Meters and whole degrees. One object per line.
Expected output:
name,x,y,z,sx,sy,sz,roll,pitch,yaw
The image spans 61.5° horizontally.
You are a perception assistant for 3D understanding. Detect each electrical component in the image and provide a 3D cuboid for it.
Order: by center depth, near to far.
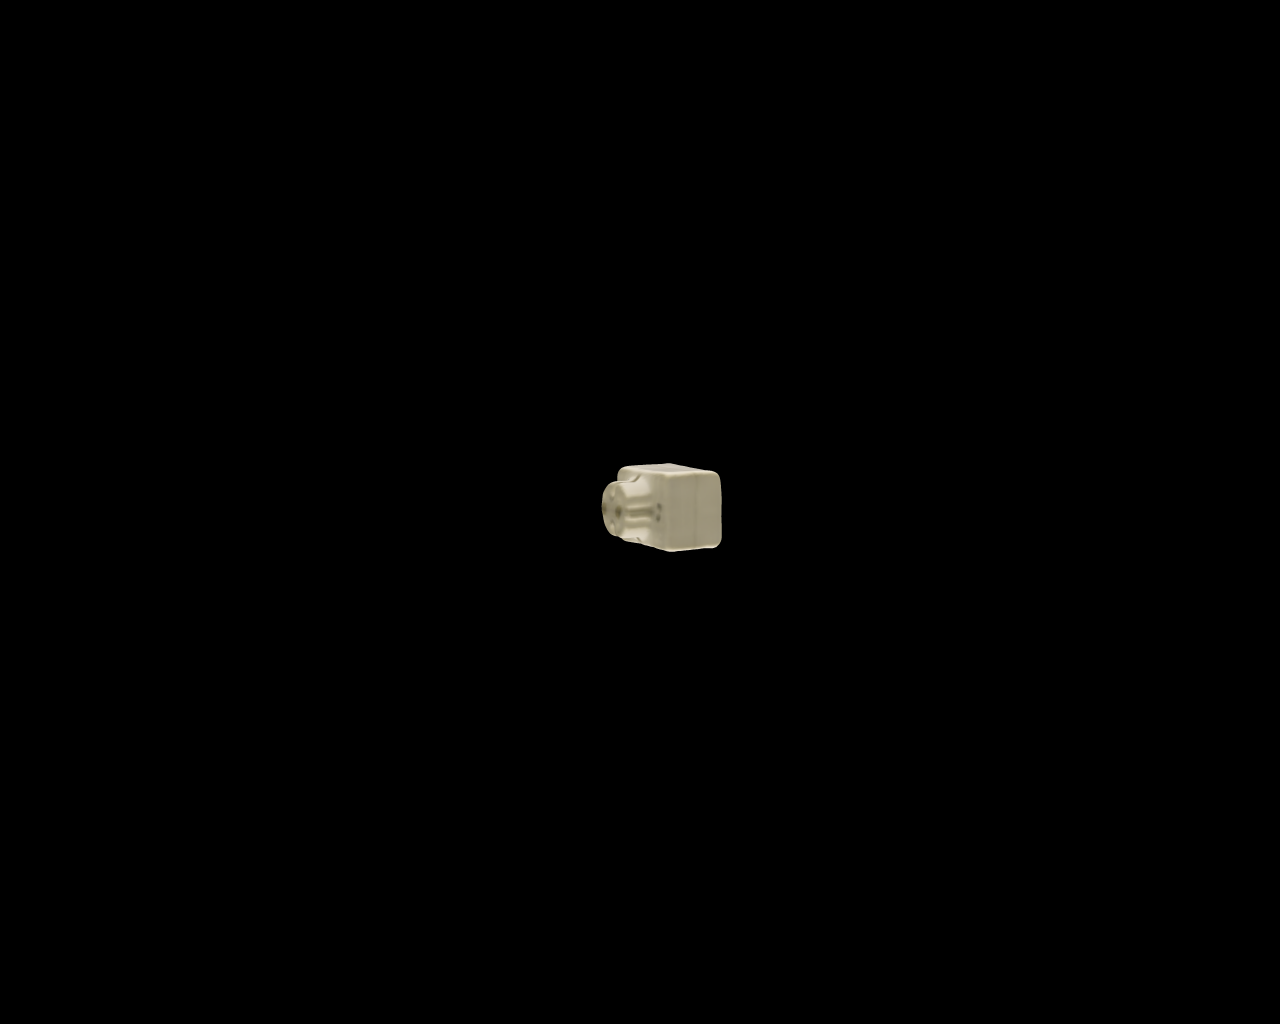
electrical component,0.001,-0.003,0.650,0.077,0.047,0.066,-4,8,-27
